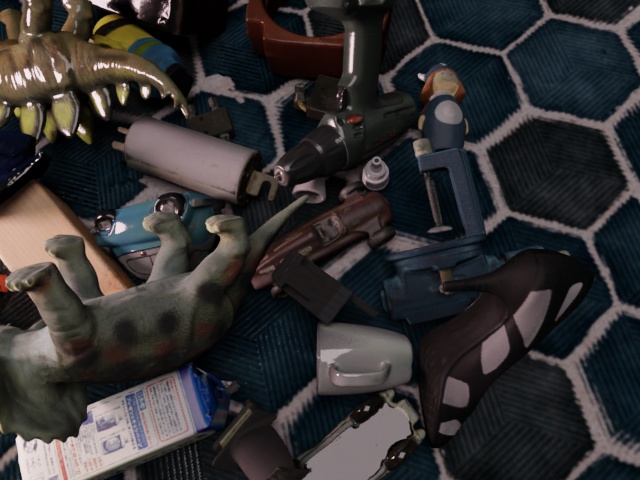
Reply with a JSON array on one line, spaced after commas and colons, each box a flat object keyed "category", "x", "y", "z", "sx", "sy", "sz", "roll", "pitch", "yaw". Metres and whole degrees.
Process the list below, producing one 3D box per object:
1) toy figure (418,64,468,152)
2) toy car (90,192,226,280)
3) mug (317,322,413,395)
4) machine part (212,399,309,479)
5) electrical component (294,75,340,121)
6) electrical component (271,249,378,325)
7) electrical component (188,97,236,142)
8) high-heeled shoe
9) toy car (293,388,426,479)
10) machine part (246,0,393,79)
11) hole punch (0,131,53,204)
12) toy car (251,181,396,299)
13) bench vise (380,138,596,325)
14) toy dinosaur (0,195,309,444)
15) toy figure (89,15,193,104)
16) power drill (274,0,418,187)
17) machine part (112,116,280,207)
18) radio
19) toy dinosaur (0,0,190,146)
[{"category": "toy figure", "x": 0.168, "y": -0.181, "z": 0.731, "sx": 0.064, "sy": 0.058, "sz": 0.154, "roll": 16, "pitch": 65, "yaw": -30}, {"category": "toy car", "x": -0.194, "y": 0.001, "z": 0.666, "sx": 0.162, "sy": 0.109, "sz": 0.103, "roll": -13, "pitch": 86, "yaw": 8}, {"category": "mug", "x": 0.050, "y": 0.132, "z": 0.596, "sx": 0.107, "sy": 0.109, "sz": 0.080, "roll": -1, "pitch": 91, "yaw": -4}, {"category": "machine part", "x": -0.068, "y": 0.225, "z": 0.569, "sx": 0.084, "sy": 0.139, "sz": 0.039, "roll": -46, "pitch": 117, "yaw": -17}, {"category": "electrical component", "x": 0.014, "y": -0.195, "z": 0.751, "sx": 0.102, "sy": 0.045, "sz": 0.078, "roll": 22, "pitch": 74, "yaw": 12}, {"category": "electrical component", "x": 0.005, "y": 0.063, "z": 0.616, "sx": 0.119, "sy": 0.075, "sz": 0.048, "roll": 39, "pitch": 87, "yaw": -14}, {"category": "electrical component", "x": -0.156, "y": -0.158, "z": 0.762, "sx": 0.063, "sy": 0.021, "sz": 0.094, "roll": -21, "pitch": 70, "yaw": -3}, {"category": "high-heeled shoe", "x": 0.184, "y": 0.119, "z": 0.553, "sx": 0.145, "sy": 0.248, "sz": 0.086, "roll": -2, "pitch": 31, "yaw": -4}, {"category": "toy car", "x": 0.023, "y": 0.243, "z": 0.581, "sx": 0.202, "sy": 0.056, "sz": 0.073, "roll": -35, "pitch": 73, "yaw": -12}, {"category": "machine part", "x": 0.004, "y": -0.337, "z": 0.784, "sx": 0.202, "sy": 0.087, "sz": 0.201, "roll": 7, "pitch": 71, "yaw": 5}, {"category": "hole punch", "x": -0.405, "y": -0.091, "z": 0.658, "sx": 0.116, "sy": 0.142, "sz": 0.092, "roll": -43, "pitch": 103, "yaw": -30}, {"category": "toy car", "x": -0.001, "y": -0.002, "z": 0.678, "sx": 0.202, "sy": 0.053, "sz": 0.089, "roll": -26, "pitch": 73, "yaw": -7}, {"category": "bench vise", "x": 0.168, "y": -0.006, "z": 0.621, "sx": 0.224, "sy": 0.129, "sz": 0.240, "roll": -14, "pitch": 85, "yaw": 15}, {"category": "toy dinosaur", "x": -0.177, "y": 0.079, "z": 0.559, "sx": 0.405, "sy": 0.192, "sz": 0.131, "roll": -13, "pitch": 24, "yaw": -23}, {"category": "toy figure", "x": -0.257, "y": -0.261, "z": 0.778, "sx": 0.180, "sy": 0.082, "sz": 0.089, "roll": 31, "pitch": 55, "yaw": 22}, {"category": "power drill", "x": 0.031, "y": -0.186, "z": 0.649, "sx": 0.232, "sy": 0.207, "sz": 0.086, "roll": -23, "pitch": 26, "yaw": -36}, {"category": "machine part", "x": -0.167, "y": -0.106, "z": 0.714, "sx": 0.243, "sy": 0.079, "sz": 0.079, "roll": 18, "pitch": 72, "yaw": 12}, {"category": "radio", "x": -0.261, "y": -0.373, "z": 0.792, "sx": 0.230, "sy": 0.073, "sz": 0.131, "roll": 22, "pitch": 34, "yaw": 13}, {"category": "toy dinosaur", "x": -0.349, "y": -0.225, "z": 0.712, "sx": 0.472, "sy": 0.105, "sz": 0.198, "roll": 7, "pitch": 103, "yaw": 32}]
